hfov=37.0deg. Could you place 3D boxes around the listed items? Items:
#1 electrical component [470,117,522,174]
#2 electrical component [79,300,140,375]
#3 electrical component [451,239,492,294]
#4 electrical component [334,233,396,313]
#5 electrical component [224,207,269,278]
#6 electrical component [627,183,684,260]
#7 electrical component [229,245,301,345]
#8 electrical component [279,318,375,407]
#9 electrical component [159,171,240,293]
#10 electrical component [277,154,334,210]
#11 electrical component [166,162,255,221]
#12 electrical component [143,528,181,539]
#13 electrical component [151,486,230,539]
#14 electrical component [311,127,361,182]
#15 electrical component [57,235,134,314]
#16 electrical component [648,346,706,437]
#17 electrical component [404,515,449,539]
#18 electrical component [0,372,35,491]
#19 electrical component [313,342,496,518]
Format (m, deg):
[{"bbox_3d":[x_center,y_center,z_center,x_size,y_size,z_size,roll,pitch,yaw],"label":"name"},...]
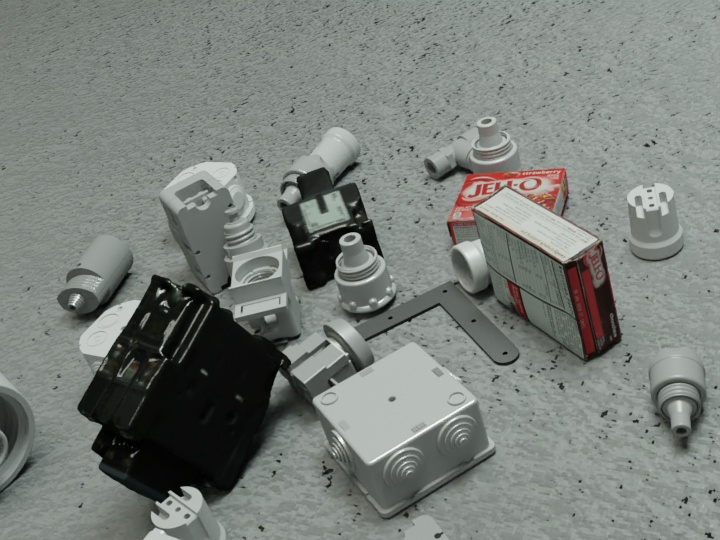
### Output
[{"bbox_3d":[0.118,-0.104,0.950,0.043,0.062,0.043,-13,34,9],"label":"electrical component"},{"bbox_3d":[-0.179,0.065,0.858,0.080,0.051,0.080,-13,34,9],"label":"electrical component"},{"bbox_3d":[0.100,-0.008,0.841,0.046,0.040,0.040,-22,33,-15],"label":"electrical component"},{"bbox_3d":[0.000,0.000,0.856,0.048,0.062,0.048,-13,34,9],"label":"electrical component"},{"bbox_3d":[-0.097,-0.015,0.916,0.040,0.078,0.040,-16,18,6],"label":"electrical component"},{"bbox_3d":[0.223,-0.037,0.817,0.040,0.046,0.040,-13,34,9],"label":"electrical component"},{"bbox_3d":[-0.074,0.022,0.859,0.042,0.063,0.081,-13,34,6],"label":"electrical component"},{"bbox_3d":[-0.023,0.068,0.785,0.055,0.048,0.066,-39,38,-15],"label":"electrical component"},{"bbox_3d":[-0.134,-0.035,0.946,0.050,0.089,0.056,-30,35,-16],"label":"electrical component"},{"bbox_3d":[-0.055,-0.077,1.012,0.043,0.043,0.062,7,42,34],"label":"electrical component"},{"bbox_3d":[-0.145,-0.064,1.028,0.080,0.051,0.080,-13,34,9],"label":"electrical component"},{"bbox_3d":[-0.093,0.200,0.613,0.096,0.061,0.061,7,41,34],"label":"electrical component"},{"bbox_3d":[-0.108,0.166,0.683,0.040,0.046,0.040,-13,34,9],"label":"electrical component"},{"bbox_3d":[-0.028,-0.110,1.051,0.040,0.040,0.046,10,48,36],"label":"electrical component"},{"bbox_3d":[-0.243,0.009,0.976,0.043,0.043,0.081,-3,36,22],"label":"electrical component"},{"bbox_3d":[0.199,0.078,0.673,0.035,0.035,0.061,-7,37,17],"label":"electrical component"},{"bbox_3d":[0.042,0.186,0.573,0.050,0.055,0.089,-27,34,-13],"label":"electrical component"},{"bbox_3d":[-0.290,0.122,0.783,0.060,0.108,0.108,24,52,38],"label":"electrical component"},{"bbox_3d":[0.027,0.101,0.709,0.100,0.048,0.100,-28,35,-15],"label":"electrical component"}]
